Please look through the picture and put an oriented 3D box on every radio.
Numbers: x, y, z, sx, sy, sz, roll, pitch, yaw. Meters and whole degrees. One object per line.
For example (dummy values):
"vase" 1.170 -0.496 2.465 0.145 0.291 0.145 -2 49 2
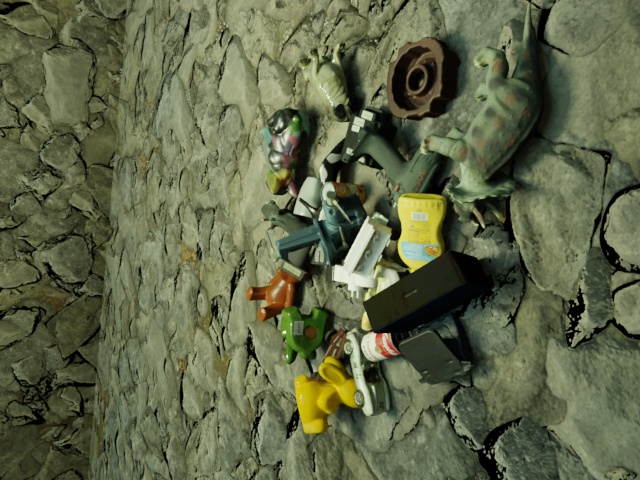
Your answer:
"radio" 0.210 0.108 1.057 0.229 0.131 0.073 -35 61 34

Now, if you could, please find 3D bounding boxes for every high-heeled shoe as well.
"high-heeled shoe" 0.054 -0.135 1.354 0.145 0.086 0.248 36 97 0

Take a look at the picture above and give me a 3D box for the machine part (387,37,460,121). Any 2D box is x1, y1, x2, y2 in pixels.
"machine part" 0.218 -0.341 1.152 0.179 0.056 0.179 -2 88 53

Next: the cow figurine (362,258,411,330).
"cow figurine" 0.150 0.131 1.202 0.068 0.098 0.167 -63 -13 -72

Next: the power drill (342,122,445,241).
"power drill" 0.148 -0.140 1.173 0.207 0.086 0.232 45 119 22

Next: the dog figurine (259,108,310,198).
"dog figurine" -0.093 -0.226 1.477 0.191 0.108 0.219 -36 54 49

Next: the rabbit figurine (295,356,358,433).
"rabbit figurine" 0.034 0.365 1.292 0.173 0.122 0.162 -11 87 12

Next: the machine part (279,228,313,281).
"machine part" -0.053 0.038 1.400 0.084 0.039 0.138 29 117 12

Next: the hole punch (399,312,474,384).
"hole punch" 0.242 0.219 1.087 0.142 0.092 0.116 -37 89 42

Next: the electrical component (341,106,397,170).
"electrical component" 0.118 -0.245 1.272 0.115 0.058 0.134 36 116 44

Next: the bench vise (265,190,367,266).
"bench vise" -0.006 -0.012 1.258 0.223 0.241 0.129 75 174 -62

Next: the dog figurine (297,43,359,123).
"dog figurine" 0.023 -0.383 1.378 0.172 0.121 0.190 -141 36 -83

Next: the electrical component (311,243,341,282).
"electrical component" 0.015 0.049 1.396 0.075 0.048 0.119 8 93 52

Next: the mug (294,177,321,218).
"mug" -0.022 -0.113 1.435 0.110 0.081 0.107 23 98 65

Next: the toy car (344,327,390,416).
"toy car" 0.109 0.302 1.244 0.056 0.073 0.201 -31 65 49

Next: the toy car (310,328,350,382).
"toy car" 0.027 0.319 1.368 0.089 0.053 0.202 43 122 47

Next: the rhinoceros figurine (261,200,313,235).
"rhinoceros figurine" -0.087 -0.045 1.480 0.191 0.112 0.073 37 119 37

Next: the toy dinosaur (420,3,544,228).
"toy dinosaur" 0.326 -0.208 0.969 0.192 0.131 0.404 41 116 30

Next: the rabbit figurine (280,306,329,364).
"rabbit figurine" -0.051 0.248 1.446 0.170 0.121 0.159 179 85 -70

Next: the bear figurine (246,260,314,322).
"bear figurine" -0.106 0.117 1.485 0.120 0.132 0.195 55 135 32
